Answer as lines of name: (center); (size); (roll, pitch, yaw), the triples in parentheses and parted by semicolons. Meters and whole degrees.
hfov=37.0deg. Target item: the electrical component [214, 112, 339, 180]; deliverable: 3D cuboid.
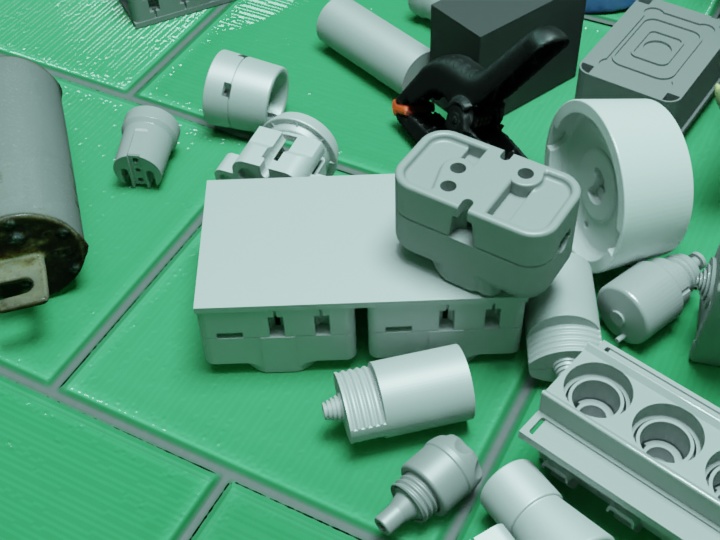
electrical component: (-0.049, -0.068, 0.721); (0.078, 0.058, 0.057); (16, 52, 17)

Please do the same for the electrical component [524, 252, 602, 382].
electrical component: (0.118, 0.033, 0.629); (0.043, 0.043, 0.081); (0, 48, 3)

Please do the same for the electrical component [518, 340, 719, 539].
electrical component: (0.153, 0.100, 0.552); (0.121, 0.063, 0.079); (32, 56, 28)

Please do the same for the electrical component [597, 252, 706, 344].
electrical component: (0.179, 0.012, 0.648); (0.078, 0.040, 0.040); (-31, 53, -24)

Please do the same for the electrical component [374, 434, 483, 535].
electrical component: (0.033, 0.115, 0.563); (0.061, 0.035, 0.035); (-36, 56, -25)

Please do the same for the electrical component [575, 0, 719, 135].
electrical component: (0.210, -0.137, 0.774); (0.078, 0.057, 0.113); (26, 53, 24)

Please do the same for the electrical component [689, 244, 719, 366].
electrical component: (0.239, 0.019, 0.602); (0.100, 0.099, 0.048); (9, 61, 11)

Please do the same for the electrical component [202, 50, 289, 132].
electrical component: (-0.082, -0.127, 0.780); (0.047, 0.055, 0.055); (15, 49, 10)

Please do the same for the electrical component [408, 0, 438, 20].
electrical component: (0.068, -0.215, 0.865); (0.040, 0.040, 0.046); (-37, 61, -28)

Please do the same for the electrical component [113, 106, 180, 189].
electrical component: (-0.150, -0.085, 0.753); (0.040, 0.040, 0.046); (4, 54, 6)

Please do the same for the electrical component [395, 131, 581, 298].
electrical component: (0.068, -0.028, 0.592); (0.095, 0.059, 0.053); (24, 52, 23)

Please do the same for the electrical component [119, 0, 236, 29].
electrical component: (-0.125, -0.284, 0.922); (0.186, 0.060, 0.105); (-21, 50, -16)

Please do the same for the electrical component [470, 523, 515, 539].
electrical component: (0.046, 0.170, 0.499); (0.089, 0.050, 0.055); (-25, 51, -19)

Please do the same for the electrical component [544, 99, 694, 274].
electrical component: (0.165, -0.055, 0.670); (0.060, 0.108, 0.108); (-9, 47, -14)

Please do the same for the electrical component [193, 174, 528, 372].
electrical component: (0.000, 0.000, 0.653); (0.186, 0.060, 0.105); (-2, 47, 0)

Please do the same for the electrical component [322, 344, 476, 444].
electrical component: (0.019, 0.070, 0.598); (0.081, 0.043, 0.043); (-11, 48, -8)

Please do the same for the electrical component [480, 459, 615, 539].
electrical component: (0.092, 0.128, 0.545); (0.044, 0.044, 0.065); (-25, 46, -19)
